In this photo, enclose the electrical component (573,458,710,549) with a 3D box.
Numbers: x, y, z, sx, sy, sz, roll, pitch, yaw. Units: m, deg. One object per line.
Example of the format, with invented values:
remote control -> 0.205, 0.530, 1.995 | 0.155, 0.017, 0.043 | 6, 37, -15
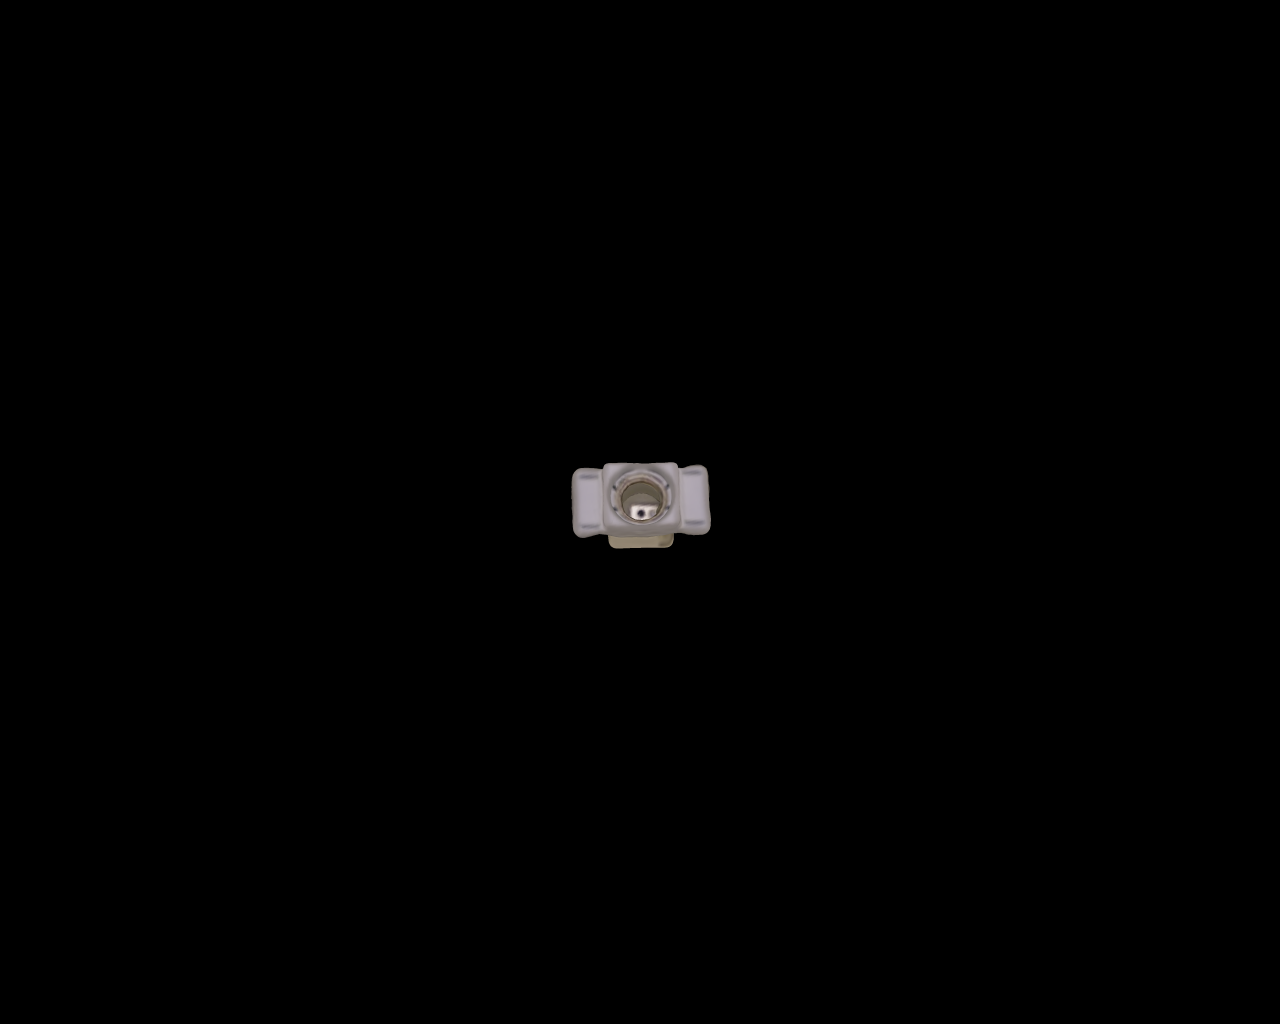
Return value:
electrical component -> 0.001, -0.003, 0.650 | 0.081, 0.042, 0.063 | 0, -17, 0
